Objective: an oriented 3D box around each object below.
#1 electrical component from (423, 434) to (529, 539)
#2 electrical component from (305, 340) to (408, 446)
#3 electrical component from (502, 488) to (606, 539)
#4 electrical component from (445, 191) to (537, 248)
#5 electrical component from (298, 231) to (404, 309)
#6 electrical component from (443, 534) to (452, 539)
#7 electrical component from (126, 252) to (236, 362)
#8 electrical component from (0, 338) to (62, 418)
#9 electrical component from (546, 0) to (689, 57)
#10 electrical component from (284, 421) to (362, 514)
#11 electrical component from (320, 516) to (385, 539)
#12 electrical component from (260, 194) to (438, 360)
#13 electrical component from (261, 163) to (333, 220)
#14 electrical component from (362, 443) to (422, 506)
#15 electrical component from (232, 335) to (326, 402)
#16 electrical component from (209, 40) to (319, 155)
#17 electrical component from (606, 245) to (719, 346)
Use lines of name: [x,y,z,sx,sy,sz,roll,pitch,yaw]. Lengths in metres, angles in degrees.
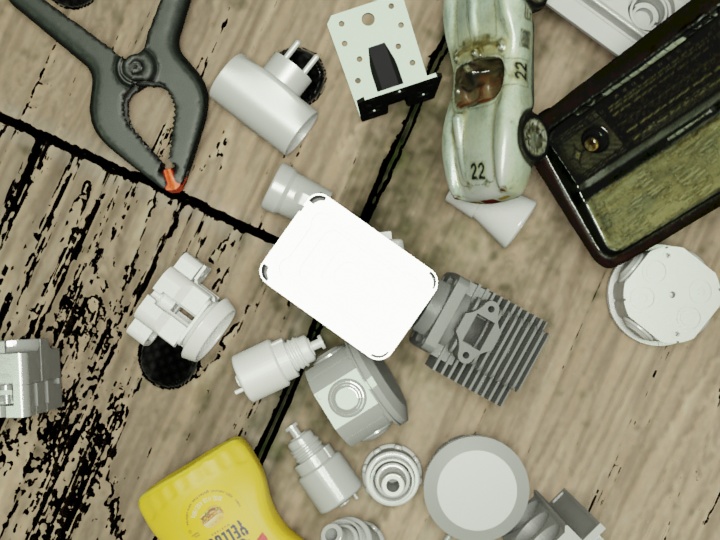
electrical component: [0.089,0.167,0.835,0.080,0.051,0.080,0,88,1]
electrical component: [-0.002,0.092,0.826,0.051,0.080,0.080,-33,88,5]
electrical component: [0.147,0.212,0.798,0.079,0.121,0.063,-44,90,-1]
electrical component: [0.101,-0.053,0.848,0.065,0.044,0.044,35,89,7]
electrical component: [0.000,0.000,0.837,0.096,0.061,0.061,1,88,1]
electrical component: [0.057,0.244,0.837,0.077,0.043,0.079,32,89,2]
electrical component: [-0.135,0.034,0.841,0.057,0.058,0.078,37,89,5]
electrical component: [-0.266,0.082,0.825,0.050,0.089,0.055,-3,88,1]
electrical component: [0.188,-0.220,0.840,0.121,0.063,0.078,37,89,2]
electrical component: [-0.032,0.154,0.843,0.040,0.040,0.078,-35,87,0]
electrical component: [-0.010,0.210,0.827,0.048,0.062,0.048,-10,61,18]
electrical component: [-0.007,0.005,0.776,0.113,0.057,0.078,35,89,2]
electrical component: [-0.050,-0.057,0.852,0.046,0.040,0.040,27,89,-5]
electrical component: [0.025,0.161,0.831,0.048,0.062,0.048,0,88,1]
electrical component: [-0.064,0.073,0.847,0.078,0.040,0.040,-25,88,0]
electrical component: [-0.065,-0.145,0.852,0.077,0.043,0.079,38,89,3]
electrical component: [0.236,0.019,0.837,0.080,0.051,0.080,0,88,1]
